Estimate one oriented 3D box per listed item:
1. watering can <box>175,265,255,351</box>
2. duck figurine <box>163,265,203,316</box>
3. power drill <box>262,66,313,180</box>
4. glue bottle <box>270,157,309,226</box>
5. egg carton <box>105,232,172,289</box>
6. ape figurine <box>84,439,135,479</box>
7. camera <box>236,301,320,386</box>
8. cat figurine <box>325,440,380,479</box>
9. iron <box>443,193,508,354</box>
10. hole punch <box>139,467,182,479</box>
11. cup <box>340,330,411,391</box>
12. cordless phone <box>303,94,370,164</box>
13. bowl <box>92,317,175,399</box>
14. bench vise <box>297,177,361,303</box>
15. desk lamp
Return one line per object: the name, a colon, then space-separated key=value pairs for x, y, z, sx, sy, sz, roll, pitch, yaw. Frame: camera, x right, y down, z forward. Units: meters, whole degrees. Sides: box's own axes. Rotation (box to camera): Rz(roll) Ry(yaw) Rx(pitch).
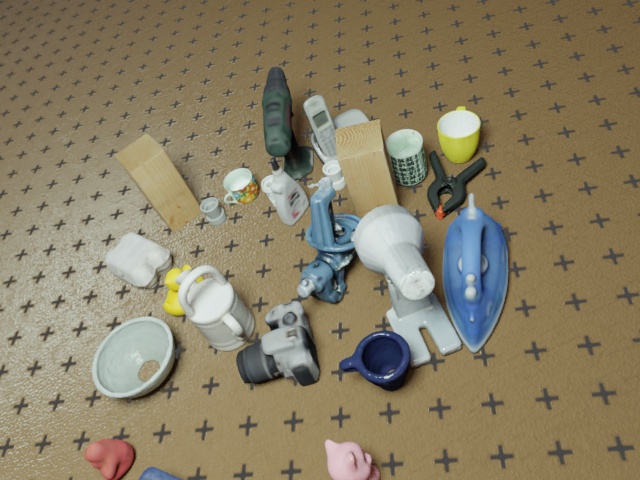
watering can: x=-0.208 y=0.118 z=1.070 sx=0.172 sy=0.194 sz=0.101 roll=11 pitch=57 yaw=27
duck figurine: x=-0.292 y=0.099 z=1.187 sx=0.077 sy=0.086 sz=0.105 roll=21 pitch=62 yaw=32
power drill: x=-0.079 y=-0.252 z=1.316 sx=0.075 sy=0.209 sz=0.229 roll=-11 pitch=50 yaw=11
glue bottle: x=-0.075 y=-0.111 z=1.223 sx=0.037 sy=0.173 sz=0.078 roll=17 pitch=60 yaw=30
egg carton: x=-0.406 y=0.046 z=1.280 sx=0.149 sy=0.070 sz=0.107 roll=20 pitch=61 yaw=31
ape figurine: x=-0.370 y=0.373 z=0.988 sx=0.076 sy=0.092 sz=0.077 roll=-23 pitch=49 yaw=0
camera: x=-0.082 y=0.191 z=1.029 sx=0.136 sy=0.101 sz=0.143 roll=-18 pitch=49 yaw=5
cat figurine: x=0.052 y=0.354 z=0.839 sx=0.067 sy=0.118 sz=0.127 roll=-21 pitch=49 yaw=2
iron: x=0.267 y=0.050 z=0.995 sx=0.118 sy=0.142 sz=0.258 roll=-3 pitch=52 yaw=18
hole punch: x=-0.244 y=0.425 z=0.902 sx=0.100 sy=0.091 sz=0.109 roll=7 pitch=55 yaw=24
cup: x=0.098 y=0.214 z=0.952 sx=0.117 sy=0.095 sz=0.091 roll=-14 pitch=49 yaw=8
cordless phone: x=0.041 y=-0.264 z=1.299 sx=0.148 sy=0.185 sz=0.094 roll=-35 pitch=50 yaw=-10
bowl: x=-0.345 y=0.236 z=1.102 sx=0.167 sy=0.075 sz=0.167 roll=-10 pitch=50 yaw=12
bench vise: x=0.021 y=0.004 z=1.066 sx=0.121 sy=0.220 sz=0.207 roll=-1 pitch=52 yaw=18
desk lamp: x=0.150 y=0.071 z=0.970 sx=0.118 sy=0.214 sz=0.203 roll=-24 pitch=49 yaw=0
